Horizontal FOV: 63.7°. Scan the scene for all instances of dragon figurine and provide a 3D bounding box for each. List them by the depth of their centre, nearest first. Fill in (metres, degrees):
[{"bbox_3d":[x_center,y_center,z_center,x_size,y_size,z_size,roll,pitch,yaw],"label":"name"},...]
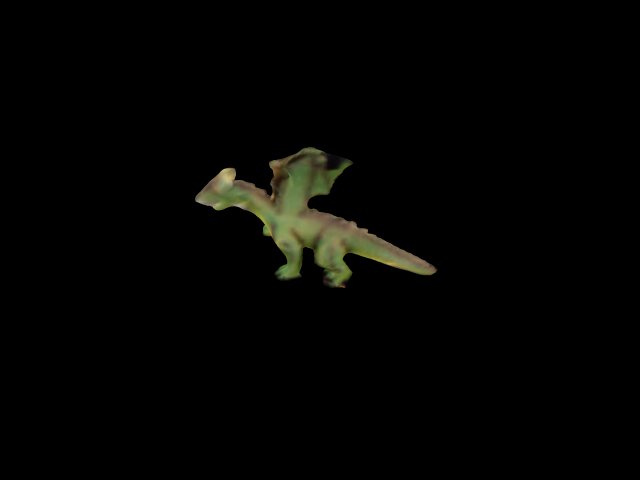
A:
[{"bbox_3d":[0.003,-0.043,0.850,0.410,0.125,0.237,5,-42,4],"label":"dragon figurine"}]
